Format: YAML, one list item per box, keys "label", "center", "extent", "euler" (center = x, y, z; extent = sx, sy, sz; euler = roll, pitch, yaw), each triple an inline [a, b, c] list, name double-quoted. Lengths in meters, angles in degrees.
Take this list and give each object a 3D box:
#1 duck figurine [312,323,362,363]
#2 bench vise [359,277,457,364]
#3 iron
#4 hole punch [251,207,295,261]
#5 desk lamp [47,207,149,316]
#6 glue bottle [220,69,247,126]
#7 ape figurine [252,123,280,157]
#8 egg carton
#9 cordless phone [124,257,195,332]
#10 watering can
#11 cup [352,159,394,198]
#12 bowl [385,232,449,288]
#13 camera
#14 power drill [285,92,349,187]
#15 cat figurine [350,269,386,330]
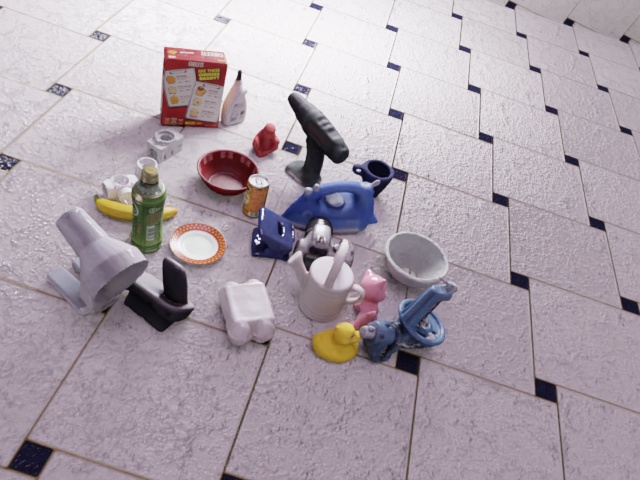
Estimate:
- label: "duck figurine"
  center: [0.039, 0.207, 1.208]
  extent: [0.105, 0.086, 0.077]
  euler: [8, 45, -12]
- label: "bench vise"
  center: [0.195, 0.176, 1.199]
  extent: [0.208, 0.220, 0.121]
  euler: [-21, 57, -34]
- label: "iron"
  center: [0.030, -0.099, 1.461]
  extent: [0.259, 0.141, 0.118]
  euler: [-3, 49, -22]
- label: "hole punch"
  center: [-0.108, -0.017, 1.368]
  extent: [0.101, 0.091, 0.108]
  euler: [8, 45, -12]
- label: "desk lamp"
  center: [-0.433, 0.051, 1.096]
  extent: [0.203, 0.213, 0.118]
  euler: [37, 47, 17]
- label: "glue bottle"
  center: [-0.240, -0.412, 1.643]
  extent: [0.078, 0.173, 0.037]
  euler: [-26, 60, -37]
- label: "ape figurine"
  center: [-0.149, -0.289, 1.615]
  extent: [0.078, 0.092, 0.076]
  euler: [8, 45, -12]
- label: "egg carton"
  center: [-0.153, 0.151, 1.205]
  extent: [0.107, 0.069, 0.150]
  euler: [-4, 49, -23]
- label: "cordless phone"
  center: [-0.317, 0.079, 1.132]
  extent: [0.147, 0.185, 0.094]
  euler: [30, 45, 10]
- label: "watering can"
  center: [0.015, 0.082, 1.242]
  extent: [0.173, 0.194, 0.101]
  euler: [8, 45, -13]
- label: "cup"
  center: [0.138, -0.166, 1.598]
  extent: [0.118, 0.095, 0.091]
  euler: [11, 45, -10]
- label: "bowl"
  center: [0.230, 0.063, 1.425]
  extent: [0.167, 0.075, 0.167]
  euler: [10, 45, -10]
- label: "camera"
  center: [0.013, 0.005, 1.383]
  extent: [0.143, 0.101, 0.137]
  euler: [14, 44, -7]
- label: "power drill"
  center: [-0.026, -0.256, 1.545]
  extent: [0.229, 0.208, 0.076]
  euler: [42, 48, 21]
- label: "cat figurine"
  center: [0.116, 0.134, 1.284]
  extent: [0.067, 0.118, 0.128]
  euler: [15, 44, -5]
